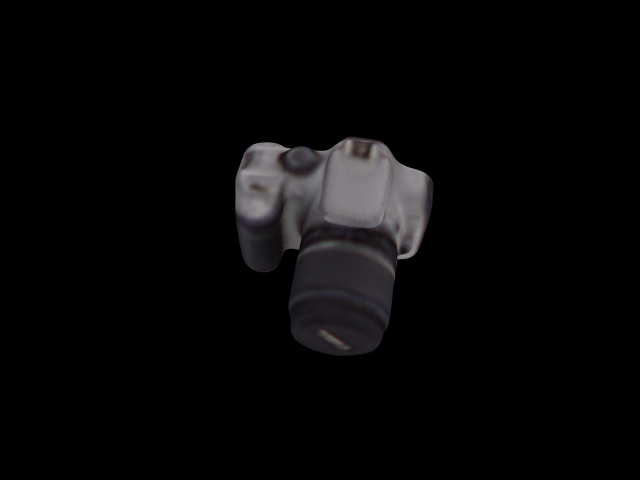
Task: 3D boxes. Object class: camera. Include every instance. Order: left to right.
[{"bbox_3d":[0.004,0.001,0.400,0.143,0.101,0.137,7,58,5],"label":"camera"}]
